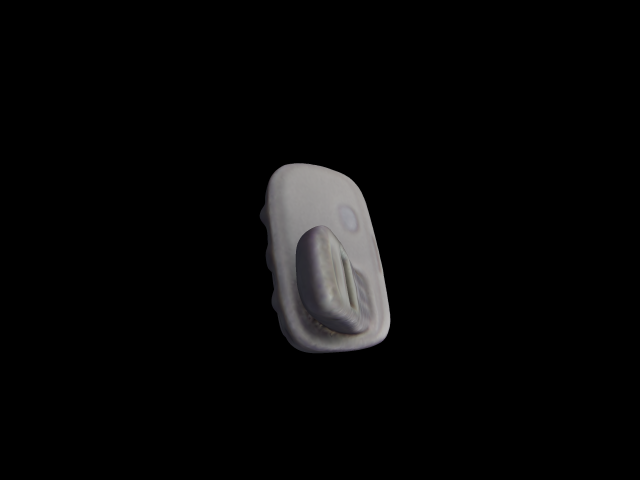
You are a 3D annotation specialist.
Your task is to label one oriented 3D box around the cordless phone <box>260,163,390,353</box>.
[{"bbox_3d":[0.004,0.001,0.400,0.094,0.185,0.147,-13,74,-3],"label":"cordless phone"}]
